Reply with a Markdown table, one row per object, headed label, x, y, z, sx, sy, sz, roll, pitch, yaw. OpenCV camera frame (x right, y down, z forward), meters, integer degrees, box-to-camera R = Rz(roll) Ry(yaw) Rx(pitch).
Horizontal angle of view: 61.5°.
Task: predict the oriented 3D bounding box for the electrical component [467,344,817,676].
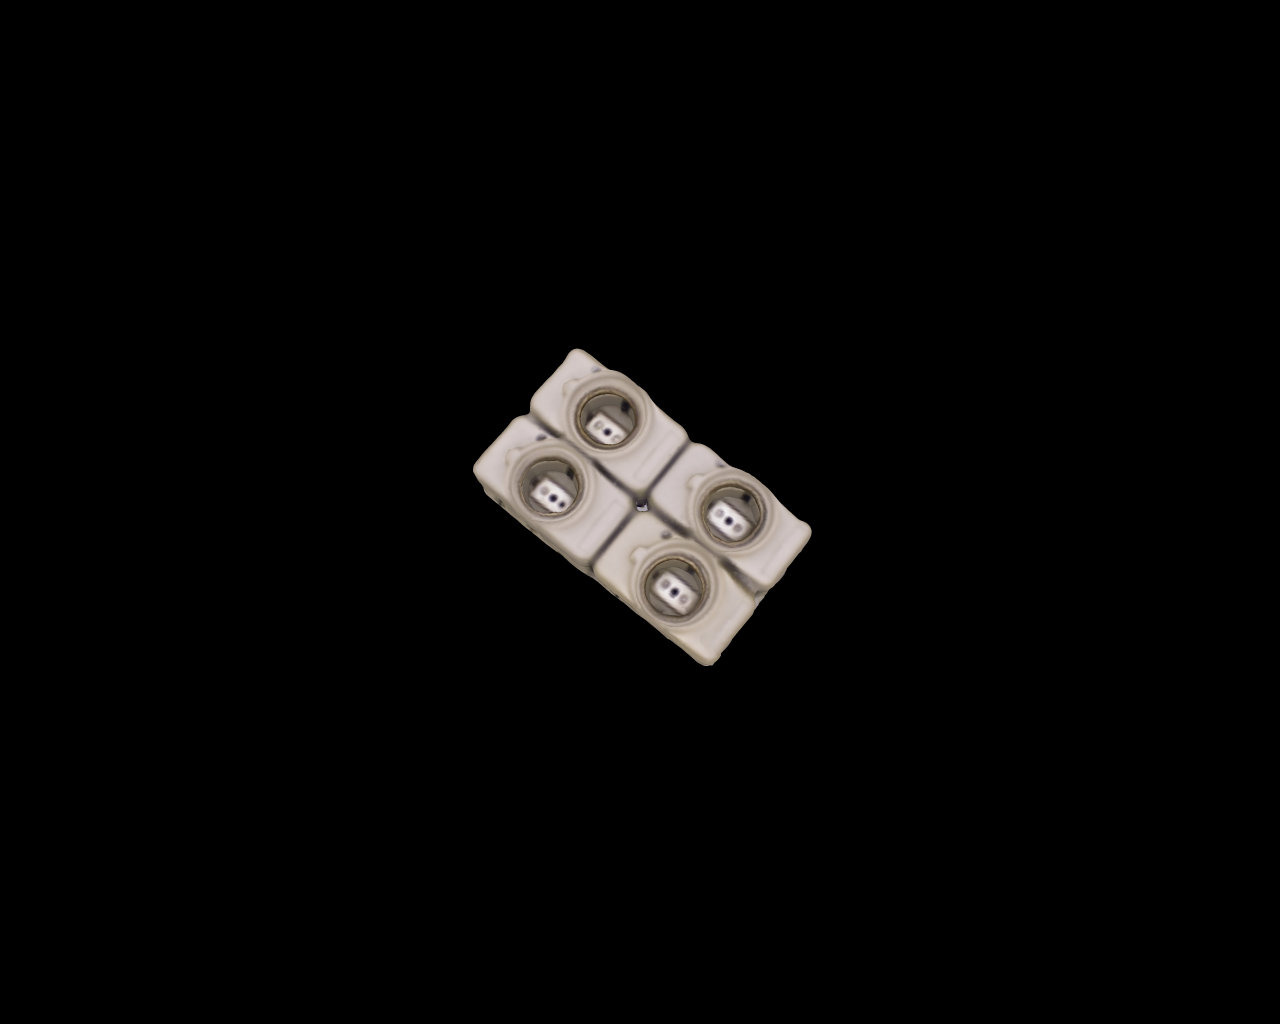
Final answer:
| label | x | y | z | sx | sy | sz | roll | pitch | yaw |
| --- | --- | --- | --- | --- | --- | --- | --- | --- | --- |
| electrical component | 0.001 | -0.003 | 0.650 | 0.186 | 0.105 | 0.060 | 38 | -9 | 7 |
